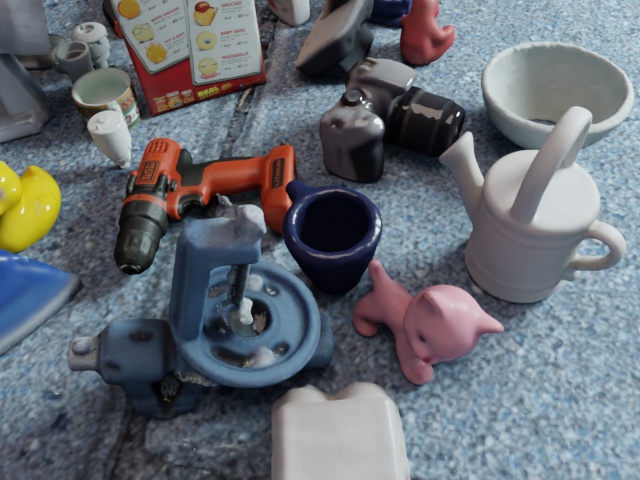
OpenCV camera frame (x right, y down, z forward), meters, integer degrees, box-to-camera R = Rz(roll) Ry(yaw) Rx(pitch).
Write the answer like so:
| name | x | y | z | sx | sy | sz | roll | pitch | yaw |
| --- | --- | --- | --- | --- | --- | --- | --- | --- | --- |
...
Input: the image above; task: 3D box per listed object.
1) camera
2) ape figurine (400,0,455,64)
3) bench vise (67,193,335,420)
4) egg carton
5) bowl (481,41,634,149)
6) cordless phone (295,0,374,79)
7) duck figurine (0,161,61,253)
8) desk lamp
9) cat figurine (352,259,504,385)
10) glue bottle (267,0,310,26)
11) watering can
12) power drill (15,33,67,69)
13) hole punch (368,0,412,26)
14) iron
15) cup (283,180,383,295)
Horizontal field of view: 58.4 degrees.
| name | x | y | z | sx | sy | sz | roll | pitch | yaw |
| --- | --- | --- | --- | --- | --- | --- | --- | --- | --- |
| camera | 0.088 | -0.140 | 0.657 | 0.136 | 0.101 | 0.143 | 22 | 58 | 19 |
| ape figurine | 0.141 | -0.292 | 0.773 | 0.076 | 0.092 | 0.077 | -39 | 60 | -23 |
| bench vise | -0.092 | 0.067 | 0.438 | 0.208 | 0.220 | 0.121 | -25 | 56 | -15 |
| egg carton | 0.016 | 0.183 | 0.439 | 0.107 | 0.069 | 0.150 | -5 | 53 | 0 |
| bowl | 0.269 | -0.156 | 0.675 | 0.167 | 0.075 | 0.167 | -2 | 53 | 2 |
| cordless phone | 0.019 | -0.317 | 0.742 | 0.094 | 0.185 | 0.147 | 9 | 54 | 10 |
| duck figurine | -0.337 | -0.049 | 0.624 | 0.077 | 0.086 | 0.104 | 11 | 55 | 11 |
| desk lamp | -0.401 | -0.229 | 0.683 | 0.203 | 0.214 | 0.117 | -21 | 55 | -12 |
| cat figurine | 0.087 | 0.064 | 0.494 | 0.067 | 0.118 | 0.127 | -38 | 60 | -22 |
| glue bottle | -0.054 | -0.398 | 0.814 | 0.037 | 0.173 | 0.078 | -36 | 59 | -21 |
| watering can | 0.187 | -0.036 | 0.515 | 0.172 | 0.194 | 0.101 | 14 | 55 | 14 |
| power drill | -0.429 | -0.338 | 0.770 | 0.229 | 0.209 | 0.075 | 1 | 53 | 4 |
| hole punch | 0.099 | -0.383 | 0.845 | 0.108 | 0.091 | 0.101 | 16 | 56 | 15 |
| iron | -0.367 | 0.053 | 0.514 | 0.258 | 0.141 | 0.118 | -25 | 55 | -14 |
| cup | 0.005 | 0.002 | 0.559 | 0.092 | 0.095 | 0.117 | -32 | 58 | -19 |
